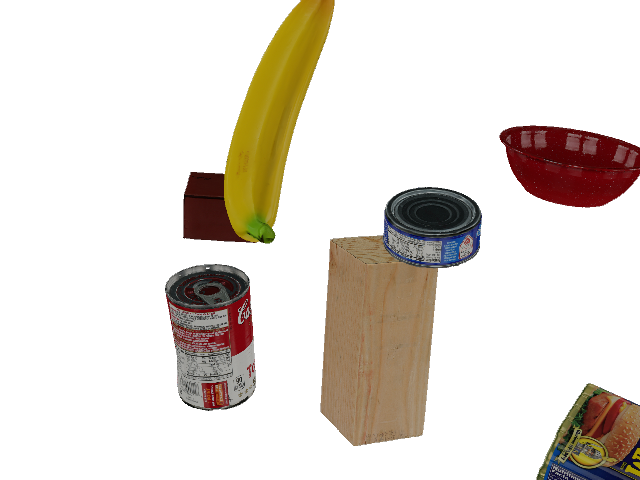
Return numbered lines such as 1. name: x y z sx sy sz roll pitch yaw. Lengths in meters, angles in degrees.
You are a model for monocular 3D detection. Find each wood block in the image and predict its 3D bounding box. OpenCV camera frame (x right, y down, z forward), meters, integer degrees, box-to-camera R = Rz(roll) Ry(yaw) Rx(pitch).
1. wood block: 0.062 0.106 1.160 0.090 0.206 0.091 -4 19 -23

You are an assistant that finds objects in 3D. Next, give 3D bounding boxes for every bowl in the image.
1. bowl: 0.268 -0.076 1.145 0.162 0.055 0.162 6 21 -2

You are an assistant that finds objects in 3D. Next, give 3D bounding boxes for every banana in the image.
1. banana: -0.028 -0.075 0.696 0.037 0.197 0.070 29 -32 -34

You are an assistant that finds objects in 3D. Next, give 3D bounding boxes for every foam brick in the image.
1. foam brick: -0.098 -0.034 1.088 0.078 0.051 0.053 4 30 0

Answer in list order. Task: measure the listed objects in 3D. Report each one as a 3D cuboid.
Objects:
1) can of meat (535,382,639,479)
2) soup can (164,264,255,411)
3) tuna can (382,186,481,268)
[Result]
1. can of meat: 0.218 0.161 0.790 0.084 0.057 0.101 24 40 24
2. soup can: -0.089 0.080 0.876 0.068 0.102 0.068 -2 27 1
3. tuna can: 0.097 -0.013 0.932 0.086 0.034 0.086 0 32 0
